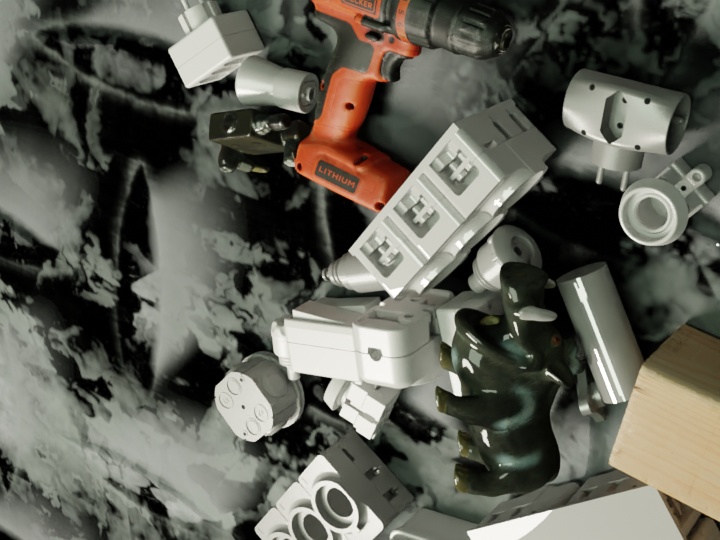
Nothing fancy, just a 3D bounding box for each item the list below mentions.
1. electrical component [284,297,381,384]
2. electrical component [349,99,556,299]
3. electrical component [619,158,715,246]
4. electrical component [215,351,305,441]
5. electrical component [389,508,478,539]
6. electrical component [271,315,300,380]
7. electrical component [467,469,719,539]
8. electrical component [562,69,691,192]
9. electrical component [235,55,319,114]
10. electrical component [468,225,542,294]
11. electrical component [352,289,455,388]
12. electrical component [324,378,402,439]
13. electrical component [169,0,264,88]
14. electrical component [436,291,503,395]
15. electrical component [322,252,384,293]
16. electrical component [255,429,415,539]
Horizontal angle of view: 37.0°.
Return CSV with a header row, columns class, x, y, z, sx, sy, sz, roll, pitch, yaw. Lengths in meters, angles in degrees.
class,x,y,z,sx,sy,sz,roll,pitch,yaw
electrical component,-0.012,0.058,0.957,0.096,0.062,0.061,5,112,35
electrical component,0.073,-0.050,0.829,0.061,0.089,0.150,49,130,10
electrical component,0.211,-0.045,0.751,0.048,0.055,0.066,51,130,8
electrical component,-0.099,0.124,1.058,0.080,0.051,0.080,15,117,32
electrical component,0.085,0.274,0.979,0.113,0.057,0.078,9,114,34
electrical component,-0.065,0.075,1.023,0.035,0.035,0.061,12,117,33
electrical component,0.195,0.226,0.874,0.186,0.060,0.105,-27,91,41
electrical component,0.184,-0.095,0.758,0.077,0.043,0.079,21,121,29
electrical component,-0.068,-0.157,0.924,0.065,0.044,0.044,17,118,26
electrical component,0.110,-0.003,0.852,0.048,0.048,0.062,53,137,6
electrical component,0.040,0.058,0.896,0.054,0.095,0.059,7,113,35
electrical component,0.001,0.116,0.984,0.055,0.048,0.066,31,125,14
electrical component,-0.135,-0.211,0.946,0.066,0.047,0.076,-24,93,41
electrical component,0.112,0.063,0.875,0.076,0.047,0.083,-3,107,37
electrical component,0.000,0.000,0.938,0.078,0.040,0.040,-7,104,39
electrical component,-0.030,0.240,1.048,0.089,0.062,0.150,47,129,12
